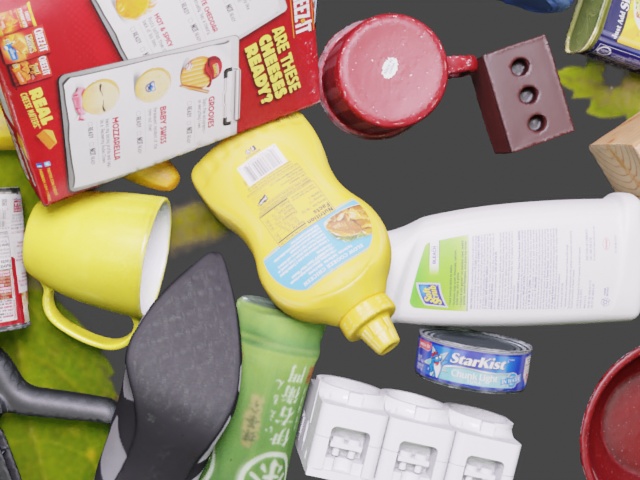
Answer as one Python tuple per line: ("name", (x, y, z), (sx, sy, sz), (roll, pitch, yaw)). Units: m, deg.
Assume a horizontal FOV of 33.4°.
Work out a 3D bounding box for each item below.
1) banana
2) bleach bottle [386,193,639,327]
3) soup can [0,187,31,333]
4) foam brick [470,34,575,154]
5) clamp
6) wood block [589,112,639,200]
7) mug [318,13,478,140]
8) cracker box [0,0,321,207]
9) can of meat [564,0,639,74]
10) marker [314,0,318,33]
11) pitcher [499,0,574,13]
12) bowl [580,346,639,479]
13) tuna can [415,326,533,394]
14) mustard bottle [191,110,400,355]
("banana", (-0.202, -0.070, 0.779), (0.197, 0.037, 0.069), (1, 72, -10))
("bleach bottle", (0.114, 0.015, 0.813), (0.250, 0.068, 0.102), (0, 92, -3))
("soup can", (-0.247, 0.014, 0.770), (0.068, 0.068, 0.102), (-3, 94, -6))
("foam brick", (0.152, -0.109, 0.812), (0.053, 0.051, 0.078), (-19, 96, -4))
("clamp", (-0.246, 0.137, 0.794), (0.171, 0.039, 0.120), (30, 85, -3))
("wood block", (0.326, -0.092, 0.813), (0.206, 0.090, 0.091), (-33, 98, -3))
("mug", (0.059, -0.122, 0.786), (0.117, 0.081, 0.093), (-5, 94, -6))
("cracker box", (-0.112, -0.136, 0.708), (0.213, 0.072, 0.164), (-24, 138, -17))
("can of meat", (0.246, -0.179, 0.815), (0.084, 0.057, 0.102), (16, 92, -9))
("marker", (-0.009, -0.197, 0.805), (0.020, 0.020, 0.121), (5, 94, -7))
("pitcher", (0.187, -0.290, 0.761), (0.145, 0.149, 0.243), (23, 95, -16))
("bowl", (0.274, 0.151, 0.841), (0.162, 0.055, 0.162), (0, 94, -6))
("tuna can", (0.115, 0.090, 0.805), (0.086, 0.086, 0.034), (7, 95, -7))
("mustard bottle", (-0.005, 0.001, 0.761), (0.096, 0.058, 0.192), (-34, 69, -6))
